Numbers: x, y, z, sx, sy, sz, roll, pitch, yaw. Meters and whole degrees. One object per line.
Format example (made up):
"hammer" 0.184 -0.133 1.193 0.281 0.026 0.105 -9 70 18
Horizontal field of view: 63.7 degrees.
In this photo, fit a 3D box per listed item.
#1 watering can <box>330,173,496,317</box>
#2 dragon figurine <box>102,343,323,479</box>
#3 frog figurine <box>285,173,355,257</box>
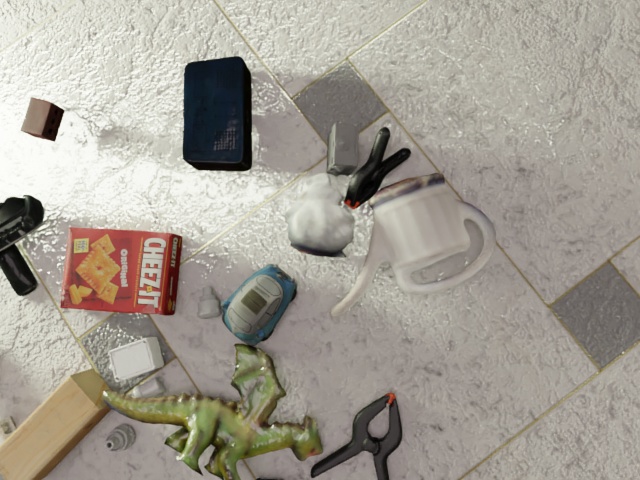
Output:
"watering can" 0.155 0.003 0.982 0.347 0.103 0.226 -20 80 1
"dragon figurine" -0.180 0.311 0.972 0.411 0.120 0.246 33 74 4
"frog figurine" 0.003 -0.050 0.999 0.138 0.123 0.159 11 95 25
